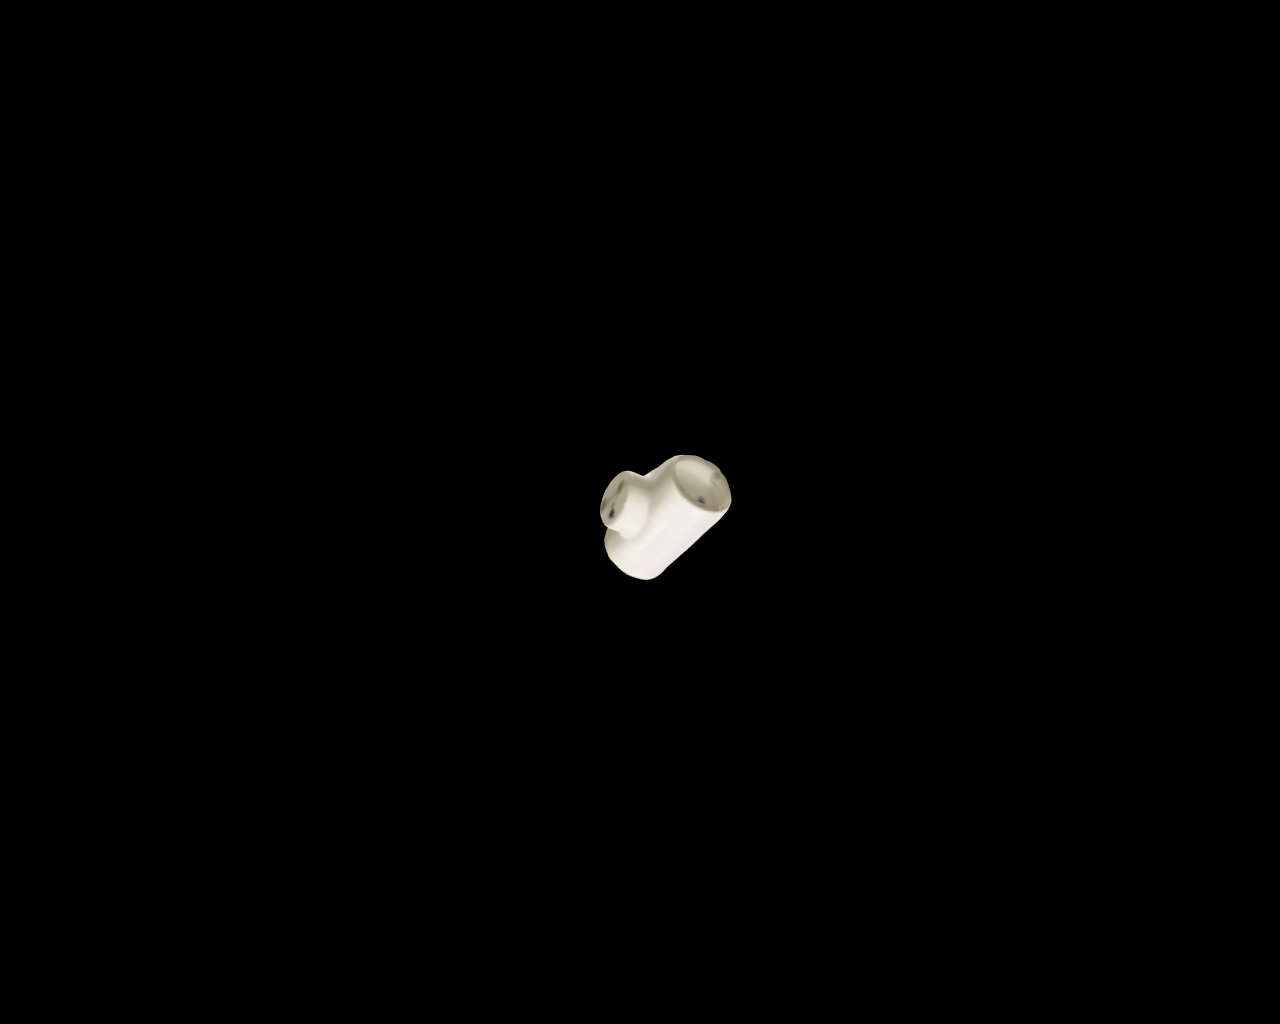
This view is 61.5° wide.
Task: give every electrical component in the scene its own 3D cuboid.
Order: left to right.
[{"bbox_3d":[0.001,-0.003,0.650,0.079,0.043,0.077,22,-45,-24],"label":"electrical component"}]
